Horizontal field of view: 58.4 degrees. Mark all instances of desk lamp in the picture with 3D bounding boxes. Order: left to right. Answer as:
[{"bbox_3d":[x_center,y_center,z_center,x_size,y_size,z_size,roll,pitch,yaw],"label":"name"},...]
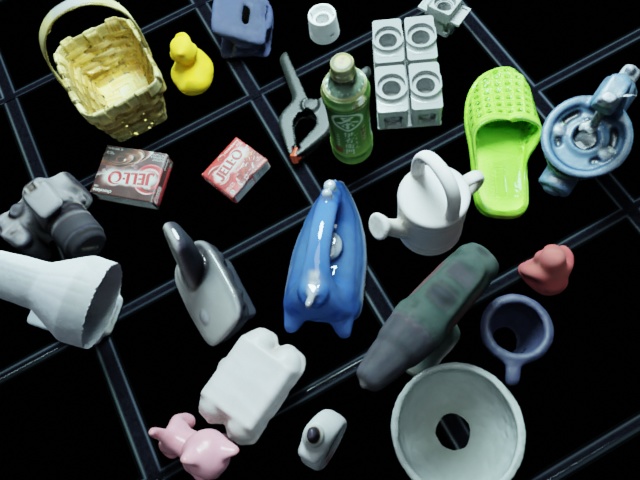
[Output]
[{"bbox_3d":[-0.359,0.081,0.799,0.203,0.214,0.118,13,71,12],"label":"desk lamp"}]

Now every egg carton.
[{"bbox_3d":[-0.095,0.201,0.799,0.107,0.069,0.150,30,75,17],"label":"egg carton"}]

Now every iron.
[{"bbox_3d":[0.008,0.003,0.824,0.118,0.141,0.258,4,70,8],"label":"iron"}]

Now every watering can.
[{"bbox_3d":[0.153,-0.050,0.799,0.100,0.194,0.173,36,77,18],"label":"watering can"}]

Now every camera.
[{"bbox_3d":[-0.418,-0.022,0.906,0.143,0.101,0.136,-43,70,-10],"label":"camera"}]

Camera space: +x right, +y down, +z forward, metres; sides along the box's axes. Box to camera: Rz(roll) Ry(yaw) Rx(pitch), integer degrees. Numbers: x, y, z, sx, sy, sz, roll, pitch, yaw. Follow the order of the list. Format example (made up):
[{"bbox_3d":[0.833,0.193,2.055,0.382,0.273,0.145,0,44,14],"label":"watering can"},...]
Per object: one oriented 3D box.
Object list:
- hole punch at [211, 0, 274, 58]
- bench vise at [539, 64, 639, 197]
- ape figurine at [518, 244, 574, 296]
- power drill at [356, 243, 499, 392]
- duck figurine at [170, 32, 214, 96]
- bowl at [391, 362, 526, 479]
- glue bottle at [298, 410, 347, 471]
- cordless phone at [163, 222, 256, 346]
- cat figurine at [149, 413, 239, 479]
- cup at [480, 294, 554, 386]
[{"bbox_3d":[-0.136,-0.391,1.020,0.101,0.091,0.108,0,69,7],"label":"hole punch"},{"bbox_3d":[0.389,-0.186,0.810,0.121,0.220,0.207,16,72,13],"label":"bench vise"},{"bbox_3d":[0.321,0.035,0.802,0.077,0.092,0.076,-4,69,5],"label":"ape figurine"},{"bbox_3d":[0.134,0.113,0.731,0.075,0.208,0.230,38,78,19],"label":"power drill"},{"bbox_3d":[-0.233,-0.314,1.005,0.077,0.086,0.104,-13,68,2],"label":"duck figurine"},{"bbox_3d":[0.175,0.249,0.746,0.167,0.075,0.167,-2,69,6],"label":"bowl"},{"bbox_3d":[-0.001,0.248,0.714,0.037,0.173,0.078,23,73,15],"label":"glue bottle"},{"bbox_3d":[-0.167,0.060,0.799,0.094,0.185,0.147,-33,69,-6],"label":"cordless phone"},{"bbox_3d":[-0.165,0.274,0.753,0.127,0.118,0.067,19,72,14],"label":"cat figurine"},{"bbox_3d":[0.255,0.141,0.767,0.091,0.095,0.118,7,70,9],"label":"cup"}]
